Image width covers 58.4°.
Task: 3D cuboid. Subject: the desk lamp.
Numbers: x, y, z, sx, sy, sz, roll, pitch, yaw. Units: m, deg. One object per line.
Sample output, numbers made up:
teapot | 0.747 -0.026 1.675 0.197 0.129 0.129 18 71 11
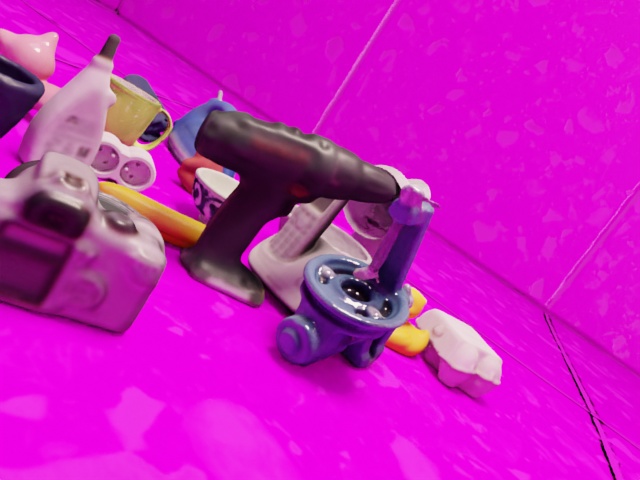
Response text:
desk lamp | 0.105 -0.024 1.015 0.117 0.213 0.204 39 13 25

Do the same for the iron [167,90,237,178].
iron | -0.188 -0.188 1.067 0.119 0.141 0.257 24 15 -37

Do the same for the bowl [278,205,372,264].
bowl | -0.004 0.016 0.904 0.167 0.074 0.167 32 12 -7

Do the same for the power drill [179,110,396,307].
power drill | -0.054 -0.034 0.652 0.230 0.208 0.075 29 13 -22

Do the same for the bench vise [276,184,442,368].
bench vise | 0.059 0.037 0.638 0.121 0.219 0.208 36 12 11

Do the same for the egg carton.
egg carton | 0.203 0.167 0.866 0.107 0.069 0.150 28 13 -25

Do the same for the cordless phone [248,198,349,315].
cordless phone | 0.007 0.003 0.721 0.147 0.185 0.094 42 14 35

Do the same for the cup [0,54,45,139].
cup | -0.349 -0.140 0.569 0.091 0.095 0.118 40 14 28

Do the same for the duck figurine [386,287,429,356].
duck figurine | 0.121 0.111 0.833 0.104 0.086 0.077 33 12 -4

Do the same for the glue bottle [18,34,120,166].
glue bottle | -0.268 -0.154 0.647 0.037 0.173 0.078 41 14 32

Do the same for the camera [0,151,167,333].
camera | -0.200 -0.016 0.455 0.144 0.100 0.136 26 14 -32

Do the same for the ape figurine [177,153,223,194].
ape figurine | -0.184 -0.119 0.923 0.078 0.092 0.076 22 16 -43

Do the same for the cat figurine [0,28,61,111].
cat figurine | -0.372 -0.218 0.762 0.128 0.117 0.067 32 12 -5

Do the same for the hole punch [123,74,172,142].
hole punch | -0.321 -0.242 1.053 0.101 0.091 0.108 33 12 -4
